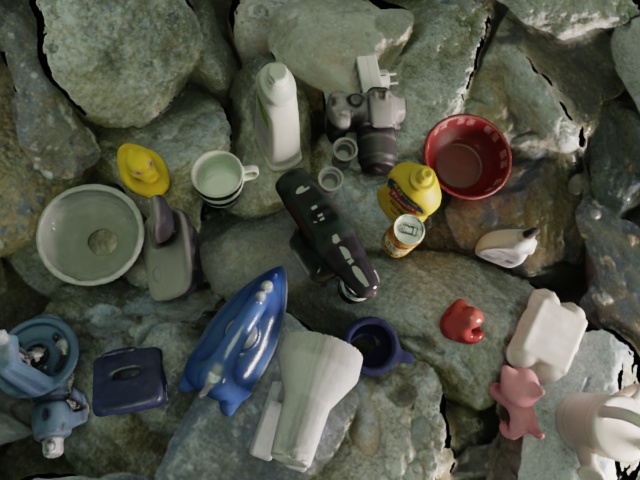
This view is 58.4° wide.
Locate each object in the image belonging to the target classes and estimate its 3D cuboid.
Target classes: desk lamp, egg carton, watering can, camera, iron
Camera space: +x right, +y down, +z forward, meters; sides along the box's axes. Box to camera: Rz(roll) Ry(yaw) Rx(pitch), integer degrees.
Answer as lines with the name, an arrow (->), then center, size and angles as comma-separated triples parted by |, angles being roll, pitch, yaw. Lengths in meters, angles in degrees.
desk lamp -> -0.024, 0.243, 0.841 | 0.118, 0.213, 0.203 | 18, 76, -1
egg carton -> 0.383, 0.164, 0.974 | 0.107, 0.069, 0.150 | 28, 76, 1
watering can -> 0.456, 0.298, 0.886 | 0.101, 0.194, 0.173 | 19, 76, -1
camera -> 0.084, -0.192, 1.009 | 0.143, 0.100, 0.137 | -1, 77, -6
iron -> -0.119, 0.139, 0.892 | 0.118, 0.141, 0.258 | 28, 76, 1

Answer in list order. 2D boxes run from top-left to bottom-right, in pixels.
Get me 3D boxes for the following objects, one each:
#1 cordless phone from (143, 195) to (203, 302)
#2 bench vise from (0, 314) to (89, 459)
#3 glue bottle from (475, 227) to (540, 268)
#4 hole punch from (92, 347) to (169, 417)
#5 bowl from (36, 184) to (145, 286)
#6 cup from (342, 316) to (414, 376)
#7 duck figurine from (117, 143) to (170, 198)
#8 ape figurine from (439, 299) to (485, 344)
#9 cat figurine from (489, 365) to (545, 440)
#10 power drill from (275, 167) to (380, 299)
cordless phone -> -0.240, 0.013, 0.886 | 0.094, 0.185, 0.147 | -12, 79, -8
bench vise -> -0.391, 0.196, 0.812 | 0.121, 0.219, 0.207 | -31, 82, -11
glue bottle -> 0.321, 0.006, 0.950 | 0.078, 0.173, 0.037 | 23, 76, 0
hole punch -> -0.296, 0.216, 0.883 | 0.109, 0.091, 0.101 | -11, 78, -8
bowl -> -0.364, -0.002, 0.934 | 0.167, 0.074, 0.167 | 1, 77, -5
cup -> 0.088, 0.177, 0.928 | 0.118, 0.095, 0.092 | 16, 76, -2
duck figurine -> -0.303, -0.126, 0.963 | 0.077, 0.086, 0.104 | -41, 84, -12
ape figurine -> 0.244, 0.135, 0.955 | 0.076, 0.092, 0.078 | -7, 78, -7
cat figurine -> 0.326, 0.259, 0.922 | 0.067, 0.117, 0.128 | -15, 79, -8
power drill -> 0.008, 0.003, 0.901 | 0.076, 0.208, 0.229 | -32, 82, -11
